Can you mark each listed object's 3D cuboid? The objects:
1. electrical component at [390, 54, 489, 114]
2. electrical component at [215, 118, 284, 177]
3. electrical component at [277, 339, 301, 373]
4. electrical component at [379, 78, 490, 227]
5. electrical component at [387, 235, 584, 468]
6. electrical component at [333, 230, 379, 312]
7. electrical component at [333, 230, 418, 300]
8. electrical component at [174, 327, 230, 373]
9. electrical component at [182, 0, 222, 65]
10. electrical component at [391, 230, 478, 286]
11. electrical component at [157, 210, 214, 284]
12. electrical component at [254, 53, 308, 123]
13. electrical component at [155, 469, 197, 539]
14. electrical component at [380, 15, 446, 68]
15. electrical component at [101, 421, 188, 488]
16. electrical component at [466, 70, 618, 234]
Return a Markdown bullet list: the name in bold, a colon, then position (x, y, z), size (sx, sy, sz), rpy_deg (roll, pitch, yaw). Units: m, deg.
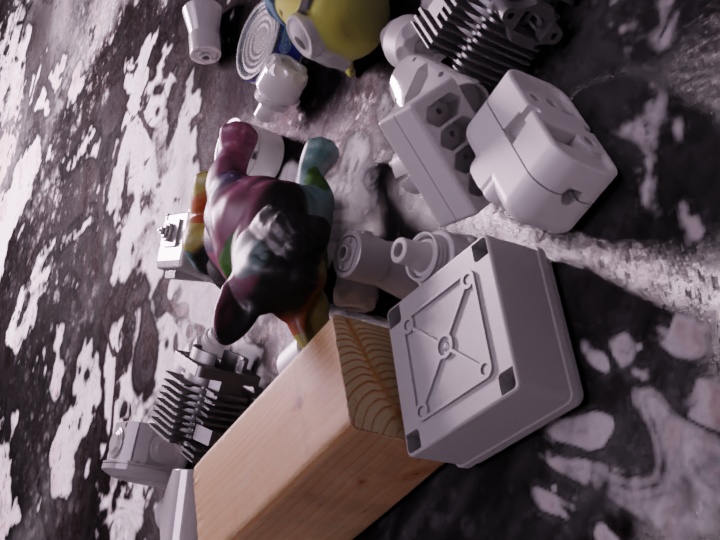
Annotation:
- **electrical component**: position (0.050, -0.110, 0.782), size (0.077, 0.043, 0.079), rpy_deg (46, 116, 54)
- **electrical component**: position (-0.104, -0.111, 1.016), size (0.055, 0.047, 0.055), rpy_deg (-28, 55, 49)
- **electrical component**: position (-0.033, 0.064, 0.842), size (0.078, 0.040, 0.040), rpy_deg (-45, 43, 39)
- **electrical component**: position (0.047, -0.074, 0.729), size (0.076, 0.047, 0.083), rpy_deg (-20, 105, 54)
- **electrical component**: position (0.074, 0.052, 0.668), size (0.109, 0.056, 0.108), rpy_deg (-41, 45, 42)
- **electrical component**: position (0.000, 0.000, 0.824), size (0.035, 0.035, 0.061), rpy_deg (-10, 67, 55)
- **electrical component**: position (0.014, -0.005, 0.775), size (0.044, 0.065, 0.044), rpy_deg (-27, 56, 49)
- **electrical component**: position (-0.142, 0.077, 1.006), size (0.078, 0.040, 0.040), rpy_deg (-52, 39, 32)
- **electrical component**: position (-0.173, -0.261, 1.190), size (0.044, 0.044, 0.065), rpy_deg (-35, 55, 46)
- **electrical component**: position (0.050, -0.006, 0.723), size (0.048, 0.062, 0.048), rpy_deg (-28, 55, 49)
- **electrical component**: position (-0.143, -0.017, 0.992), size (0.062, 0.096, 0.061), rpy_deg (-2, 77, 58)
- **electrical component**: position (-0.078, -0.167, 1.003), size (0.062, 0.043, 0.043), rpy_deg (-57, 37, 29)
- **electrical component**: position (-0.159, 0.221, 0.970), size (0.079, 0.044, 0.077), rpy_deg (-16, 64, 54)
- **electrical component**: position (0.037, -0.176, 0.830), size (0.062, 0.043, 0.043), rpy_deg (37, 109, 57)
- **electrical component**: position (-0.201, 0.176, 1.020), size (0.080, 0.080, 0.051), rpy_deg (-17, 58, 54)
- **electrical component**: position (0.108, -0.071, 0.668), size (0.059, 0.054, 0.095), rpy_deg (-54, 38, 30)
